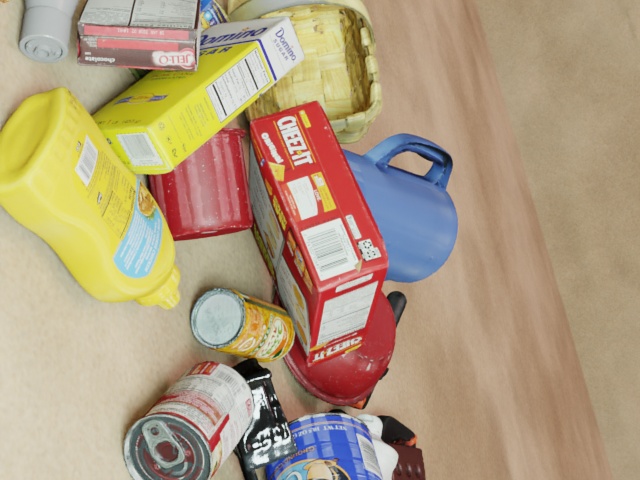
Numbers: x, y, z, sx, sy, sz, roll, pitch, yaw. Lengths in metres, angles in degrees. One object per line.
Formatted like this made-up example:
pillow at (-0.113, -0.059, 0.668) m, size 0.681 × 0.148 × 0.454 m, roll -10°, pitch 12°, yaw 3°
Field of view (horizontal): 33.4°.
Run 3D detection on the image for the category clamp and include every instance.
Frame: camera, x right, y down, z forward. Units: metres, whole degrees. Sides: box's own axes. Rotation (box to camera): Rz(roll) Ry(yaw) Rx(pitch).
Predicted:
clamp at (0.059, 0.148, 1.232) m, size 0.171 × 0.039 × 0.120 m, roll -53°, pitch 153°, yaw -50°
clamp at (0.064, 0.244, 1.204) m, size 0.209 × 0.036 × 0.164 m, roll -29°, pitch 104°, yaw -66°

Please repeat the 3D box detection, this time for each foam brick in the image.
foam brick at (0.071, 0.244, 1.116) m, size 0.078 × 0.051 × 0.053 m, roll 23°, pitch 57°, yaw -56°

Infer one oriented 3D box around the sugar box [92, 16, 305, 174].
sugar box at (-0.100, -0.116, 0.836) m, size 0.176 × 0.094 × 0.048 m, roll -49°, pitch 128°, yaw -36°

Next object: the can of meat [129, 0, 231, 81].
can of meat at (-0.111, -0.155, 0.937) m, size 0.083 × 0.058 × 0.102 m, roll -55°, pitch 133°, yaw -28°

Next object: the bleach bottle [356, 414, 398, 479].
bleach bottle at (0.039, 0.277, 0.986) m, size 0.068 × 0.103 × 0.250 m, roll 59°, pitch 32°, yaw -44°

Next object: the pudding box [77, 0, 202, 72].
pudding box at (-0.138, -0.168, 0.834) m, size 0.113 × 0.090 × 0.039 m, roll -96°, pitch -169°, yaw -58°

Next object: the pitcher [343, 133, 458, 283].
pitcher at (0.052, -0.041, 1.194) m, size 0.242 × 0.145 × 0.149 m, roll 17°, pitch 66°, yaw -56°

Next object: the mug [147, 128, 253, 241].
mug at (-0.104, -0.043, 0.900) m, size 0.117 × 0.093 × 0.081 m, roll 162°, pitch -81°, yaw -73°

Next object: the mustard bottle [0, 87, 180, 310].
mustard bottle at (-0.154, -0.011, 0.763) m, size 0.191 × 0.058 × 0.096 m, roll 56°, pitch 29°, yaw -42°

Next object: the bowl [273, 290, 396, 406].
bowl at (0.028, 0.088, 1.109) m, size 0.161 × 0.055 × 0.162 m, roll 22°, pitch 57°, yaw -38°

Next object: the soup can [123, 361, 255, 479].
soup can at (-0.095, 0.140, 0.799) m, size 0.102 × 0.069 × 0.068 m, roll -48°, pitch 121°, yaw -67°

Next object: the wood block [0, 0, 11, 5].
wood block at (-0.224, -0.242, 0.692) m, size 0.090 × 0.091 × 0.206 m, roll 56°, pitch 28°, yaw -43°

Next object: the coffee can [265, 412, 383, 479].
coffee can at (0.011, 0.235, 0.919) m, size 0.102 × 0.103 × 0.140 m, roll 57°, pitch 12°, yaw -41°

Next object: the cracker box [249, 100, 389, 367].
cracker box at (-0.006, 0.001, 0.957) m, size 0.214 × 0.072 × 0.164 m, roll 97°, pitch -28°, yaw -67°
